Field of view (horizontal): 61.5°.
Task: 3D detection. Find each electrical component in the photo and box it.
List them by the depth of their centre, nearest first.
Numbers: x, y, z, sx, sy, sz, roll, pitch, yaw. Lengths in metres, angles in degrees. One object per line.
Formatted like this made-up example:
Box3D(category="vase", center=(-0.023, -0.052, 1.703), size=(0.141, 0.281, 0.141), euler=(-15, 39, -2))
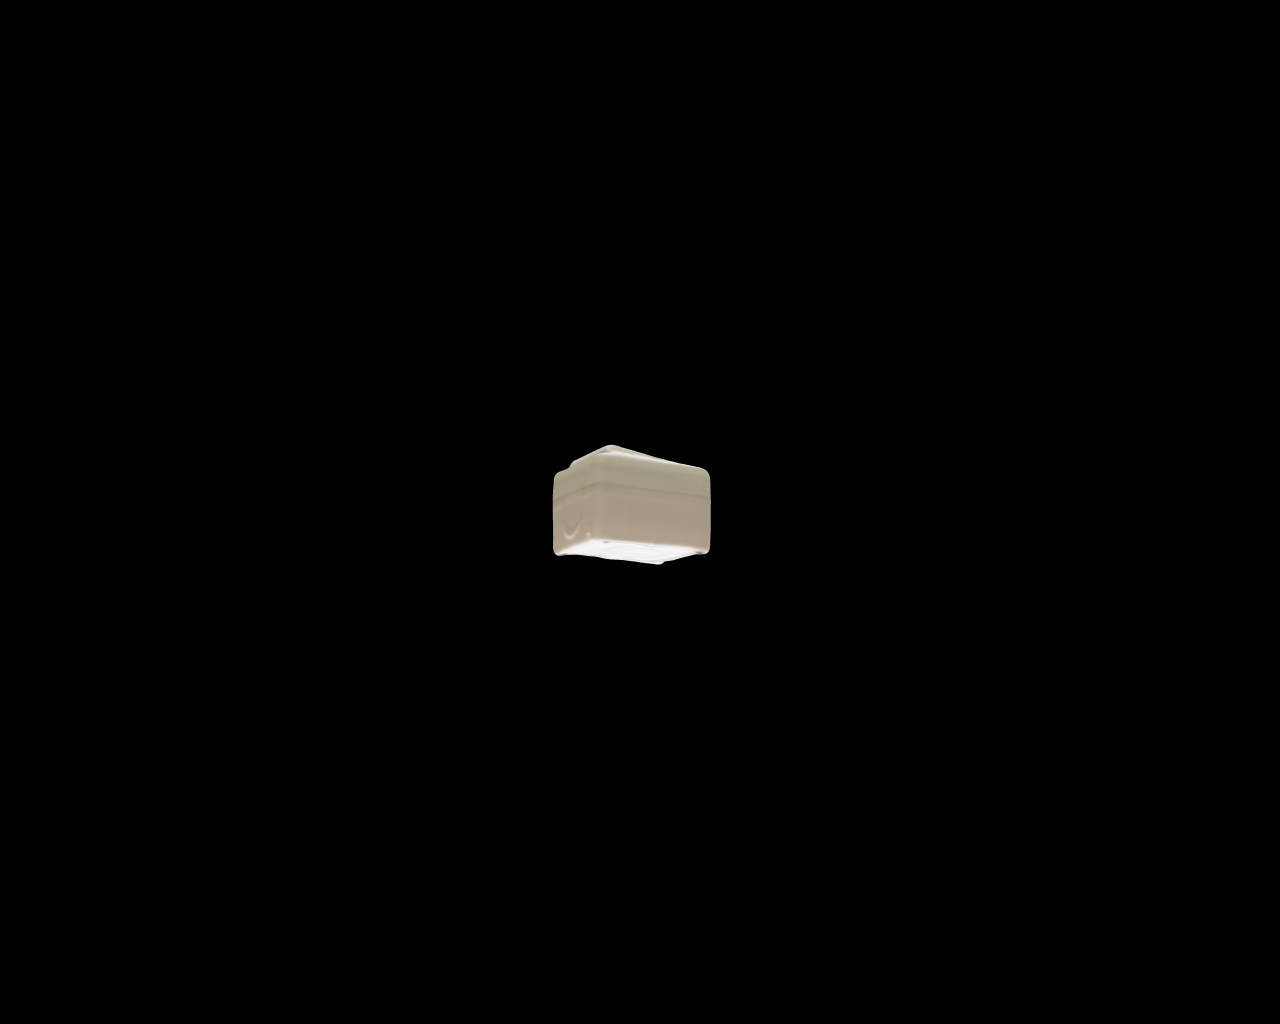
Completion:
Box3D(category="electrical component", center=(0.001, -0.003, 0.650), size=(0.096, 0.061, 0.061), euler=(7, -14, -30))
